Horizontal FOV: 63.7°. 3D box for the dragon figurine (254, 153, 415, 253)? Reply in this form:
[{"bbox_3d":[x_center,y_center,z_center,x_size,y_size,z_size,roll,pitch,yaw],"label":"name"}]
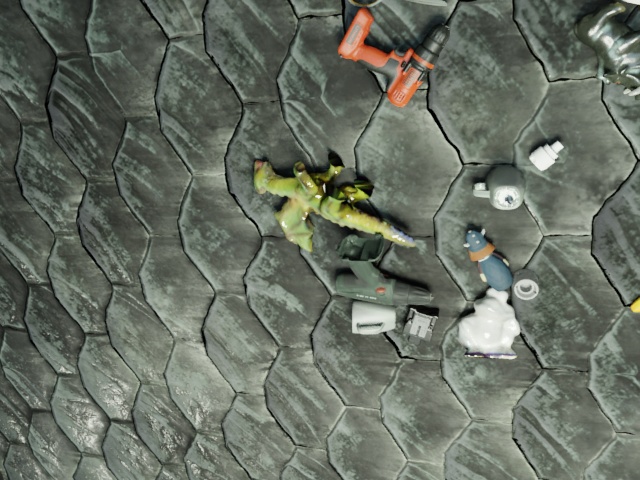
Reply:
[{"bbox_3d":[0.004,-0.061,1.217,0.410,0.124,0.238,42,134,1],"label":"dragon figurine"}]

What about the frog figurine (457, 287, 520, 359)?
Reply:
[{"bbox_3d":[0.387,0.191,1.187,0.137,0.121,0.161,-4,73,28],"label":"frog figurine"}]

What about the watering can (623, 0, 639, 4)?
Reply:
[{"bbox_3d":[0.512,-0.530,0.855,0.348,0.105,0.220,23,114,7],"label":"watering can"}]
